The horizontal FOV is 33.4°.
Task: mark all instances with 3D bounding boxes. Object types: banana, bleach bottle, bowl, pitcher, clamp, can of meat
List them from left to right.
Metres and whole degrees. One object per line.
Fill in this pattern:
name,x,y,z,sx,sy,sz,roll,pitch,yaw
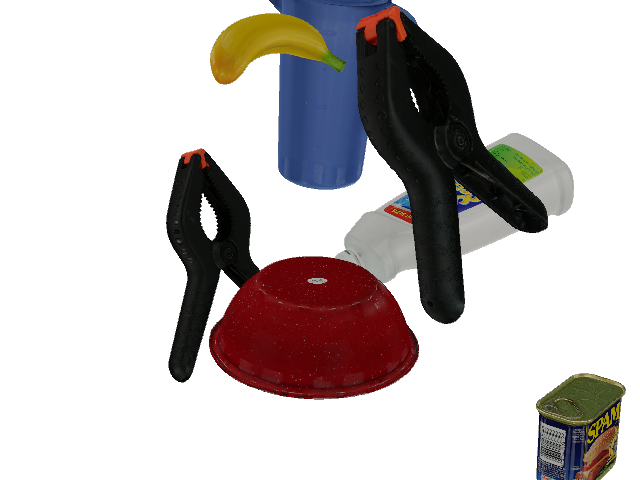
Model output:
clamp,-0.090,0.017,1.018,0.036,0.210,0.164,-9,-1,43
banana,-0.048,-0.179,0.979,0.070,0.037,0.197,41,32,20
bowl,-0.004,0.055,0.808,0.162,0.055,0.162,2,23,-1
pitcher,0.019,-0.189,1.309,0.144,0.243,0.149,-9,28,-27
clamp,0.062,-0.042,0.594,0.039,0.171,0.120,-19,23,42
bleach bottle,0.125,-0.019,1.064,0.250,0.068,0.103,-28,45,-20
can of meat,0.251,0.189,1.037,0.058,0.084,0.101,14,24,37
